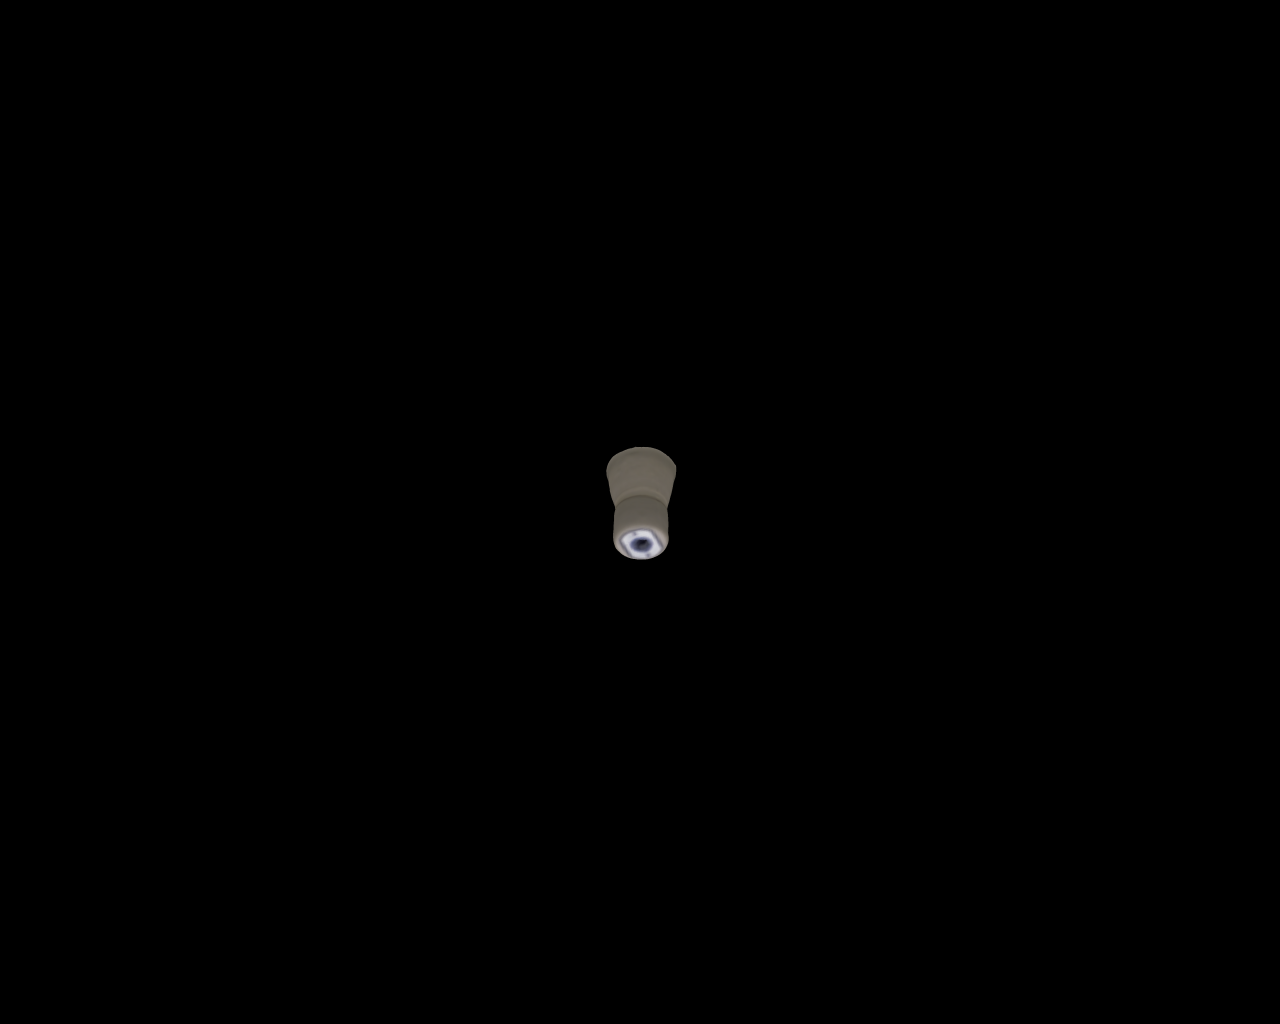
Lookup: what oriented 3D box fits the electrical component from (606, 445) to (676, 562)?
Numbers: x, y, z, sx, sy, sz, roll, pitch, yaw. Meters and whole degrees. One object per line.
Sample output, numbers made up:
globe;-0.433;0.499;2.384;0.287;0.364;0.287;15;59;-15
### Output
electrical component;0.001;-0.003;0.650;0.044;0.065;0.044;0;-43;0
